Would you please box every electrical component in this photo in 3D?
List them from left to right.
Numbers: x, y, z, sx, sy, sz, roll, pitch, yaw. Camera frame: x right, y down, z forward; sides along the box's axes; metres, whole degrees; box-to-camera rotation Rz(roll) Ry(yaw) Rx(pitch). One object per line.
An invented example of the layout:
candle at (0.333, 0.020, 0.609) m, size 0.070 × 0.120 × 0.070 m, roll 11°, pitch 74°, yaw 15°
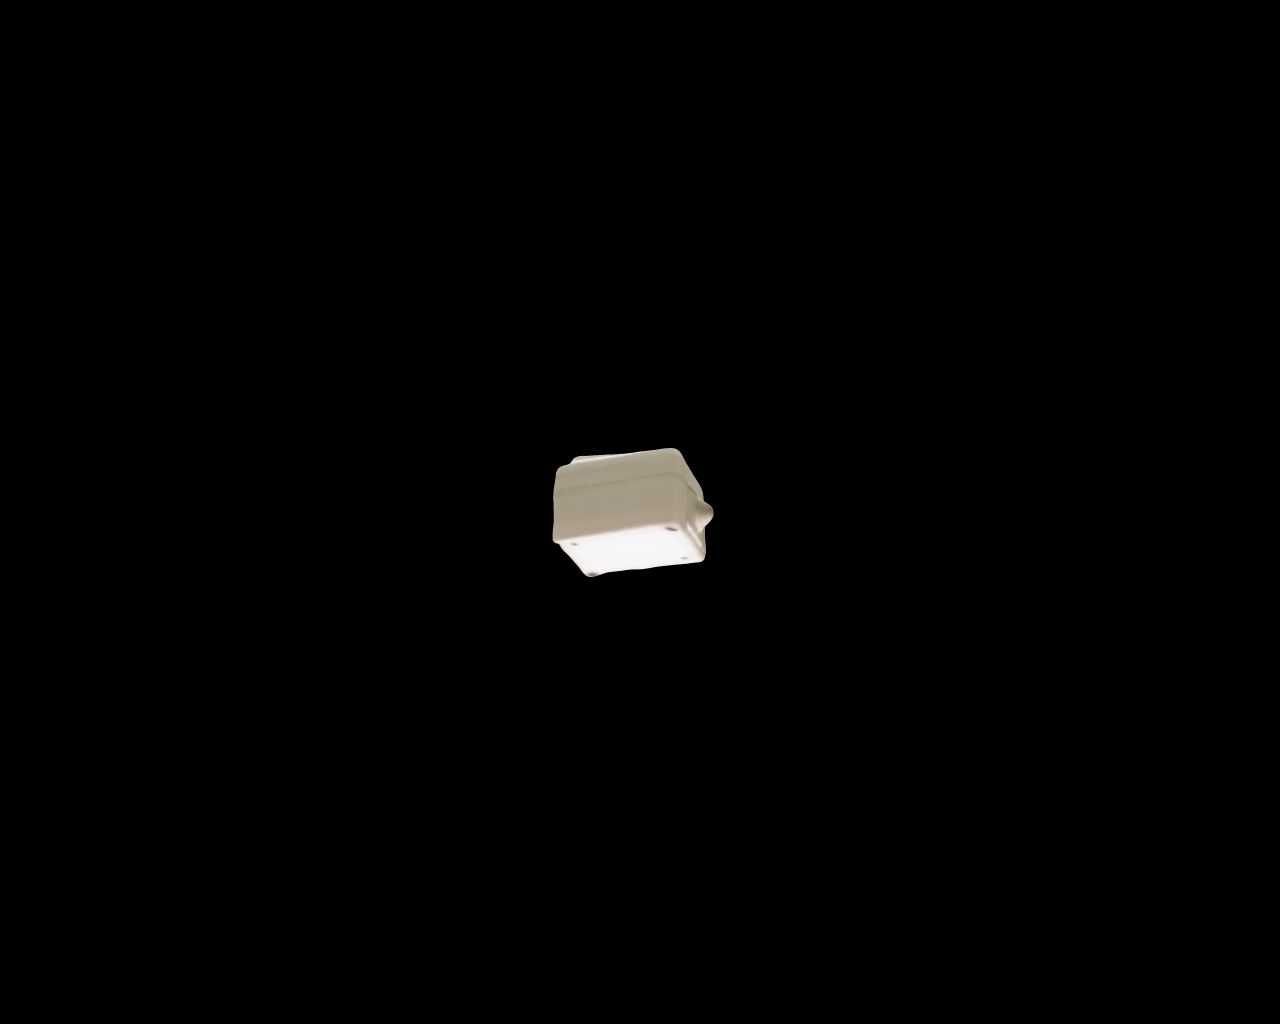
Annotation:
electrical component at (0.001, -0.003, 0.650) m, size 0.096 × 0.061 × 0.061 m, roll -8°, pitch -28°, yaw 16°
